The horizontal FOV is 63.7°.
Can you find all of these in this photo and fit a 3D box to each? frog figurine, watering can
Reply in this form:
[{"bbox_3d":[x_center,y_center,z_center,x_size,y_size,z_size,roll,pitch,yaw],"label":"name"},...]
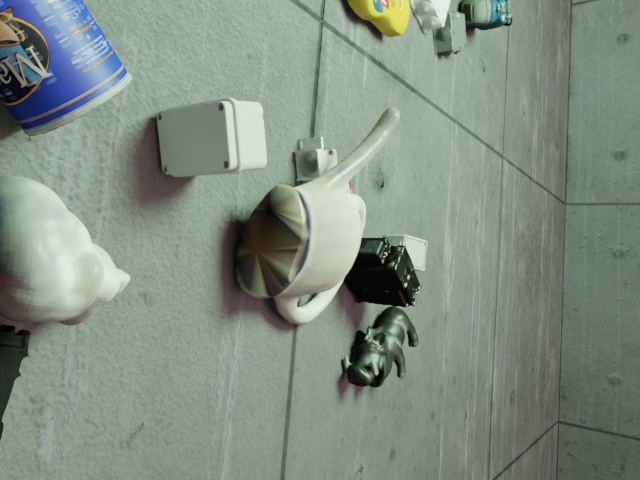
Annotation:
[{"bbox_3d":[-0.218,0.016,0.425,0.159,0.138,0.122,12,98,-52],"label":"frog figurine"},{"bbox_3d":[0.002,-0.036,0.721,0.224,0.105,0.345,3,108,-56],"label":"watering can"}]
